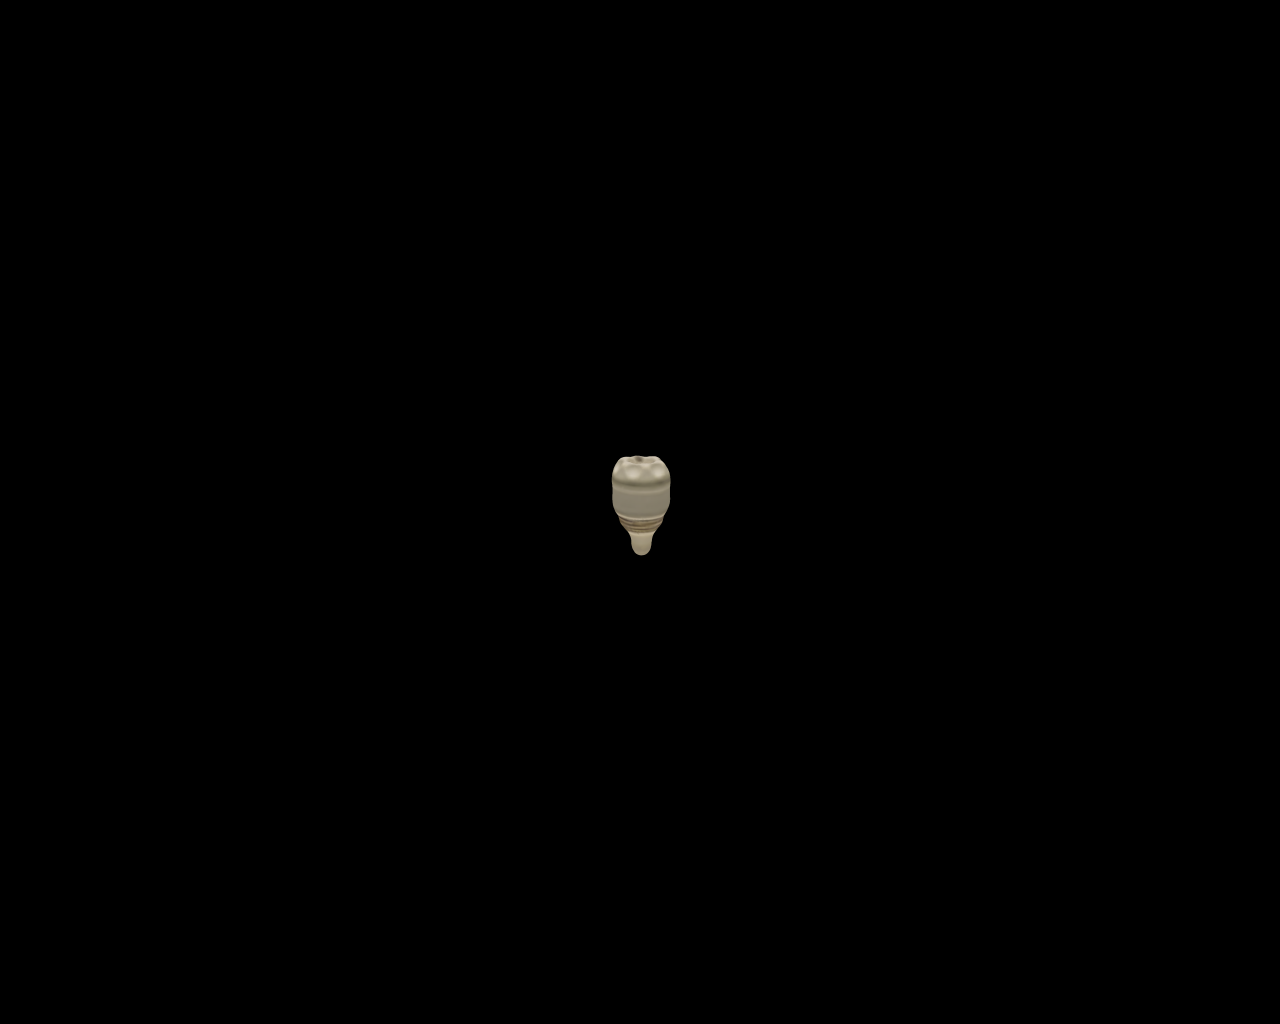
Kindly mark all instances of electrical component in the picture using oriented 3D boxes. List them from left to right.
[{"bbox_3d":[0.001,-0.003,0.650,0.035,0.061,0.035,0,18,0],"label":"electrical component"}]
